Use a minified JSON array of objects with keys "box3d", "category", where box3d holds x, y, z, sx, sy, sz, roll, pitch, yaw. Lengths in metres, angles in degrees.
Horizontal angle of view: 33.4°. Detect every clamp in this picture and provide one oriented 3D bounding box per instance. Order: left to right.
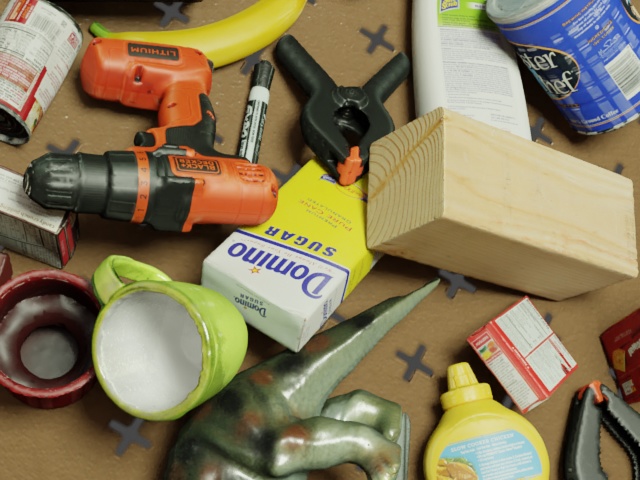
[{"box3d":[0.032,-0.113,0.899,0.120,0.039,0.171,-3,50,-11],"category":"clamp"},{"box3d":[0.260,0.214,0.851,0.164,0.036,0.210,-6,72,-14],"category":"clamp"}]

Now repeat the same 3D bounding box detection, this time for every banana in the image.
[{"box3d":[-0.094,-0.180,0.920,0.197,0.037,0.069,-14,74,-16],"category":"banana"}]

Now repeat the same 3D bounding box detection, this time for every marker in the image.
[{"box3d":[-0.056,-0.099,0.909,0.020,0.020,0.121,12,69,-7],"category":"marker"}]

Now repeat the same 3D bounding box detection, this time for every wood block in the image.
[{"box3d":[0.146,-0.023,0.843,0.205,0.091,0.090,15,66,-31],"category":"wood block"}]

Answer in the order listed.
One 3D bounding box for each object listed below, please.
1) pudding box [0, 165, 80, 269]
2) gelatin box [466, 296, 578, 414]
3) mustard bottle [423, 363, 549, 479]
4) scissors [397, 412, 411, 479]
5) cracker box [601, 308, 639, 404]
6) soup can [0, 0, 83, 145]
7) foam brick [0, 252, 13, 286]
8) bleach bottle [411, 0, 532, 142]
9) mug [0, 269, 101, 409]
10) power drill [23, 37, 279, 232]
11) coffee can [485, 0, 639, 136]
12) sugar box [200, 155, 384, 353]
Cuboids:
[{"box3d":[-0.240,-0.025,0.807,0.113,0.090,0.039,20,68,-4],"category":"pudding box"},{"box3d":[0.163,0.091,0.856,0.073,0.030,0.089,54,30,9],"category":"gelatin box"},{"box3d":[0.131,0.188,0.821,0.096,0.058,0.191,-14,73,0],"category":"mustard bottle"},{"box3d":[0.071,0.242,0.814,0.096,0.016,0.201,26,68,-3],"category":"scissors"},{"box3d":[0.359,0.058,0.858,0.213,0.164,0.072,-12,71,-15],"category":"cracker box"},{"box3d":[-0.242,-0.138,0.859,0.068,0.069,0.102,23,67,-3],"category":"soup can"},{"box3d":[-0.276,0.030,0.800,0.078,0.053,0.051,16,68,-6],"category":"foam brick"},{"box3d":[0.132,-0.168,0.949,0.102,0.068,0.251,5,67,-14],"category":"bleach bottle"},{"box3d":[-0.210,0.080,0.780,0.117,0.082,0.093,-16,75,-16],"category":"mug"},{"box3d":[-0.136,-0.081,0.815,0.184,0.057,0.188,5,41,-24],"category":"power drill"},{"box3d":[0.223,-0.175,0.916,0.140,0.103,0.102,46,65,-26],"category":"coffee can"},{"box3d":[-0.005,0.001,0.834,0.093,0.048,0.176,29,46,16],"category":"sugar box"}]
